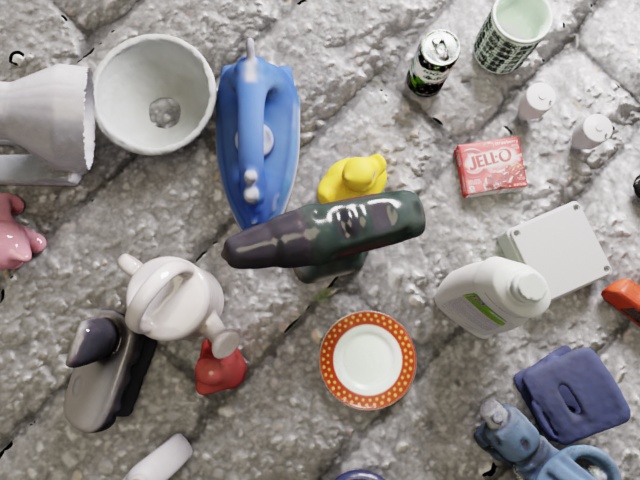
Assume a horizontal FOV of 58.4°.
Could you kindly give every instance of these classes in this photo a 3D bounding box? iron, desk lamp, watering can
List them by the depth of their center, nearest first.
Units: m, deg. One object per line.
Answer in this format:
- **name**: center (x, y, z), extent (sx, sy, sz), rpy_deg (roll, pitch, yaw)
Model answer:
- **watering can**: center (-0.171, 0.073, 0.685), extent (0.173, 0.194, 0.101), rpy_deg (16, 81, 1)
- **desk lamp**: center (-0.353, -0.134, 0.702), extent (0.203, 0.213, 0.118), rpy_deg (-1, 81, -1)
- **iron**: center (-0.084, -0.121, 0.743), extent (0.118, 0.141, 0.258), rpy_deg (-1, 81, -1)

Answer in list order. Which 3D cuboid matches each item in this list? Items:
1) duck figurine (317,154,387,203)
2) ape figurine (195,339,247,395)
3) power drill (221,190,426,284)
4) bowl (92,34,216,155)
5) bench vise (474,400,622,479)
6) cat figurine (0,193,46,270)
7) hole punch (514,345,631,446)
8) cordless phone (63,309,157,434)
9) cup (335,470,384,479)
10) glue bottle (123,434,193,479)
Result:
- **duck figurine**: center (0.045, -0.080, 0.768), extent (0.104, 0.086, 0.077), rpy_deg (-30, 83, -6)
- **ape figurine**: center (-0.132, 0.162, 0.724), extent (0.076, 0.092, 0.078), rpy_deg (35, 82, 4)
- **power drill**: center (0.006, 0.002, 0.693), extent (0.229, 0.208, 0.075), rpy_deg (-16, 82, -4)
- **bowl**: center (-0.220, -0.188, 0.783), extent (0.167, 0.074, 0.167), rpy_deg (0, 81, -1)
- **bench vise**: center (0.267, 0.280, 0.652), extent (0.207, 0.219, 0.121), rpy_deg (27, 82, 3)
- **cat figurine**: center (-0.411, -0.009, 0.730), extent (0.067, 0.117, 0.128), rpy_deg (-36, 84, -6)
- **hole punch**: center (0.319, 0.201, 0.730), extent (0.101, 0.091, 0.108), rpy_deg (-29, 83, -5)
- **cordless phone**: center (-0.272, 0.155, 0.674), extent (0.094, 0.185, 0.148), rpy_deg (14, 81, 1)
- **cup**: center (0.054, 0.333, 0.701), extent (0.092, 0.095, 0.118), rpy_deg (-33, 83, -6)
- **glue bottle**: center (-0.199, 0.274, 0.664), extent (0.078, 0.173, 0.037), rpy_deg (-39, 84, -6)
